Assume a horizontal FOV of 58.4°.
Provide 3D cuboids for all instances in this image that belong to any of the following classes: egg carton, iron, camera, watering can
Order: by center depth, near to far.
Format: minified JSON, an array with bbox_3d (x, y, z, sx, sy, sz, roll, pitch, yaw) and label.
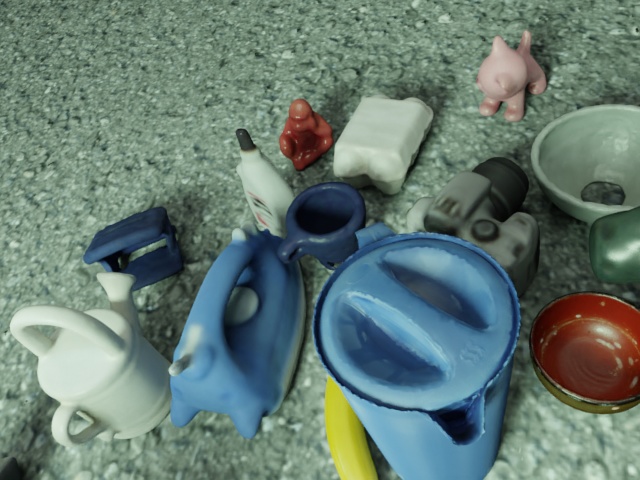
[{"bbox_3d":[-0.230,0.113,0.582,0.101,0.194,0.172,-18,50,2],"label":"watering can"},{"bbox_3d":[-0.087,0.066,0.612,0.118,0.142,0.258,2,53,18],"label":"iron"},{"bbox_3d":[0.186,-0.030,0.634,0.142,0.101,0.137,30,66,33],"label":"camera"},{"bbox_3d":[0.084,-0.132,0.767,0.107,0.069,0.150,12,57,25],"label":"egg carton"}]

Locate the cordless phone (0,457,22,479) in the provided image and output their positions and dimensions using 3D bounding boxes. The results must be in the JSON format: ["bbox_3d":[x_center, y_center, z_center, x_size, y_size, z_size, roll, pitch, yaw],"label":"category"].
[{"bbox_3d":[-0.391,0.242,0.532,0.147,0.185,0.094,-26,50,-5],"label":"cordless phone"}]

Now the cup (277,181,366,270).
[{"bbox_3d":[0.006,0.002,0.666,0.118,0.095,0.091,-42,53,-17],"label":"cup"}]

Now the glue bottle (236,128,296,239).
[{"bbox_3d":[-0.068,-0.069,0.693,0.077,0.173,0.037,27,64,32],"label":"glue bottle"}]

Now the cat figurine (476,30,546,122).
[{"bbox_3d":[0.251,-0.224,0.759,0.067,0.118,0.128,23,62,31],"label":"cat figurine"}]

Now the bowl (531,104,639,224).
[{"bbox_3d":[0.325,-0.072,0.645,0.167,0.075,0.167,-8,51,10],"label":"bowl"}]

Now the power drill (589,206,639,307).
[{"bbox_3d":[0.341,0.029,0.470,0.229,0.209,0.075,-2,52,15],"label":"power drill"}]

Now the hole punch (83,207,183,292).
[{"bbox_3d":[-0.245,0.002,0.743,0.108,0.091,0.101,-23,50,-2],"label":"hole punch"}]

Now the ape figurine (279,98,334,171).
[{"bbox_3d":[-0.022,-0.156,0.803,0.077,0.092,0.076,-3,52,15],"label":"ape figurine"}]
